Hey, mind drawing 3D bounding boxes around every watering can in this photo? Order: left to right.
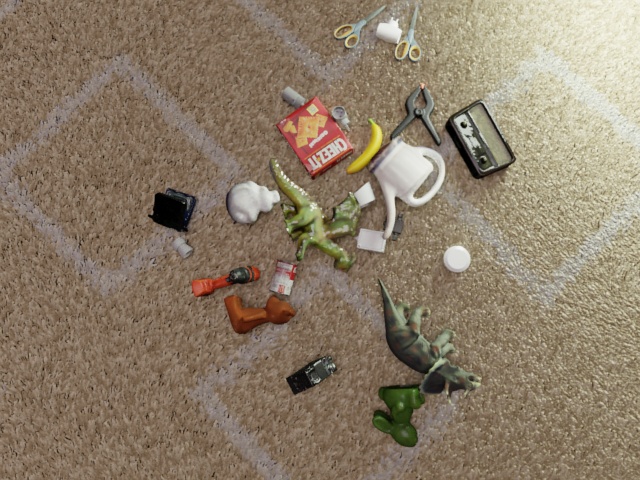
[{"bbox_3d":[0.242,-0.181,1.602,0.225,0.102,0.352,41,69,6],"label":"watering can"}]

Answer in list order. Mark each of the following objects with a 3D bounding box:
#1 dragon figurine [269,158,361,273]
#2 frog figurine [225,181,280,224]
[{"bbox_3d":[0.005,-0.080,1.584,0.242,0.123,0.407,-15,101,3],"label":"dragon figurine"},{"bbox_3d":[-0.212,-0.119,1.629,0.159,0.120,0.140,-5,63,14],"label":"frog figurine"}]
